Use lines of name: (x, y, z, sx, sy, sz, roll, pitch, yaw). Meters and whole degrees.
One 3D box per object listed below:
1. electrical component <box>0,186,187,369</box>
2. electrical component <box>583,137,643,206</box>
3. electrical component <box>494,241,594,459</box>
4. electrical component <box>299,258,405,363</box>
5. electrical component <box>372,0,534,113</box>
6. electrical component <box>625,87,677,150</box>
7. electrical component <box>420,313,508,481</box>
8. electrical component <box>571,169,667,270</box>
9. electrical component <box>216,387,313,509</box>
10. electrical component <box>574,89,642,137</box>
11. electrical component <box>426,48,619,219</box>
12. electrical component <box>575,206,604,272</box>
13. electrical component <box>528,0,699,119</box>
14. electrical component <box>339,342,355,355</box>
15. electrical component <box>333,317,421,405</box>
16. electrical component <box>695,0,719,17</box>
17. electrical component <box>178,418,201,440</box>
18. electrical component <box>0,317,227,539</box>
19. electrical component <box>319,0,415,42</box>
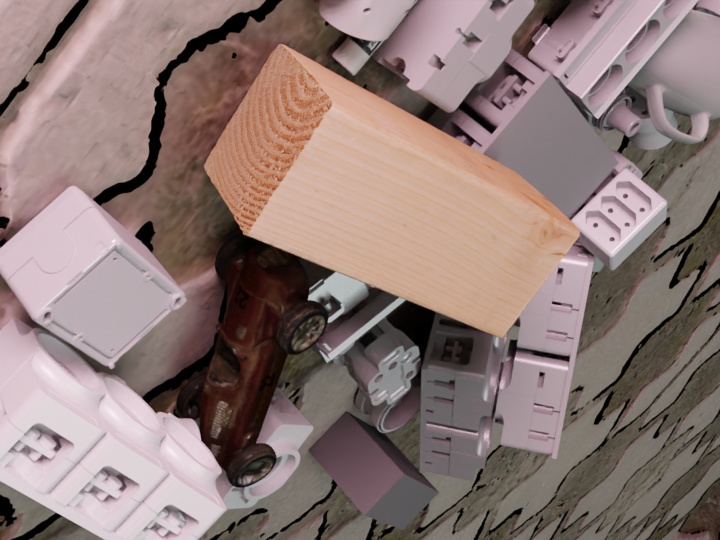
electrical component: (-0.149, 0.005, 0.604, 0.062, 0.061, 0.096, -42, 150, -3)
electrical component: (0.204, -0.085, 0.940, 0.058, 0.057, 0.078, -51, 150, 10)
electrical component: (0.168, 0.060, 0.982, 0.105, 0.060, 0.186, -53, 152, -69)
electrical component: (0.000, 0.000, 0.780, 0.121, 0.079, 0.063, -38, 128, -13)
electrical component: (0.061, -0.152, 0.683, 0.089, 0.050, 0.056, -52, 150, 12)
electrical component: (0.256, -0.138, 0.951, 0.045, 0.045, 0.055, -45, 150, -1)
electrical component: (0.095, 0.101, 0.978, 0.186, 0.060, 0.105, 87, 17, -53)
electrical component: (0.220, -0.036, 0.912, 0.066, 0.047, 0.076, -44, 157, -2)
electrical component: (-0.086, 0.145, 0.860, 0.089, 0.056, 0.050, -53, 150, 13)
electrical component: (0.199, -0.132, 0.871, 0.048, 0.062, 0.048, -32, 148, -23)
electrical component: (0.118, -0.088, 0.824, 0.105, 0.060, 0.186, -50, 150, 7)
electrical component: (0.224, -0.040, 1.034, 0.079, 0.043, 0.077, -5, 132, -48)
electrical component: (0.187, -0.182, 0.791, 0.121, 0.063, 0.079, -50, 150, 8)
electrical component: (-0.012, 0.034, 0.838, 0.035, 0.035, 0.061, -3, 127, -50)
electrical component: (0.011, 0.069, 0.888, 0.058, 0.057, 0.078, -37, 149, -15)
electrical component: (0.323, -0.230, 0.911, 0.057, 0.058, 0.078, -53, 150, 6)
electrical component: (-0.162, 0.132, 0.754, 0.077, 0.043, 0.079, 5, 151, -31)
electrical component: (-0.156, 0.101, 0.635, 0.061, 0.089, 0.150, -46, 127, 0)
electrical component: (-0.002, -0.170, 0.589, 0.079, 0.043, 0.077, -12, 137, -44)
